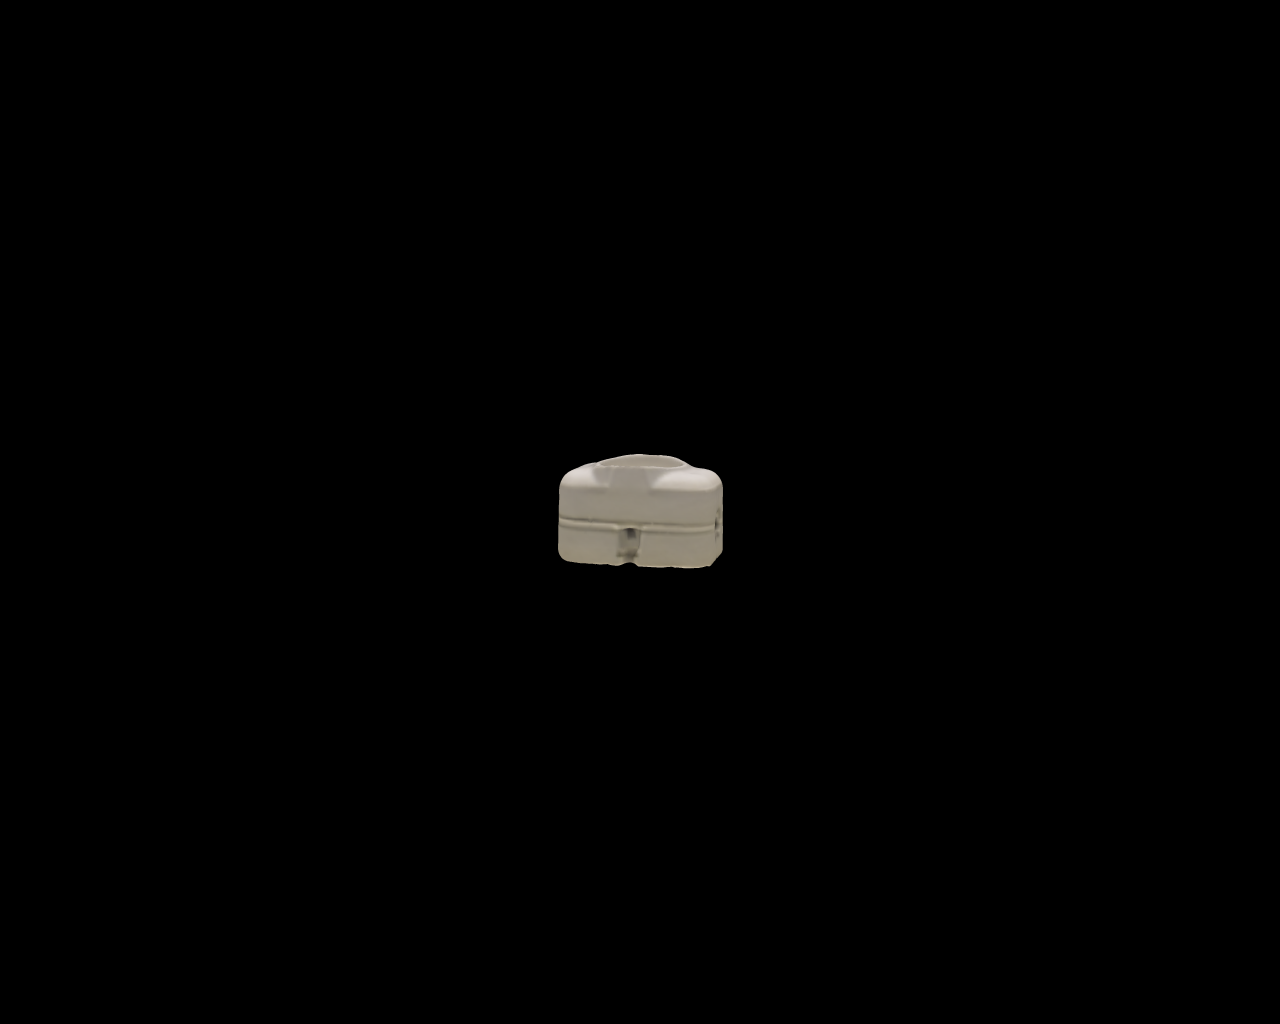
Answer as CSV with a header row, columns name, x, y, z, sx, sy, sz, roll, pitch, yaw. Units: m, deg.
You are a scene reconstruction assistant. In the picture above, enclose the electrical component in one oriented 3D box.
name,x,y,z,sx,sy,sz,roll,pitch,yaw
electrical component,0.001,-0.003,0.650,0.095,0.059,0.054,3,12,16
